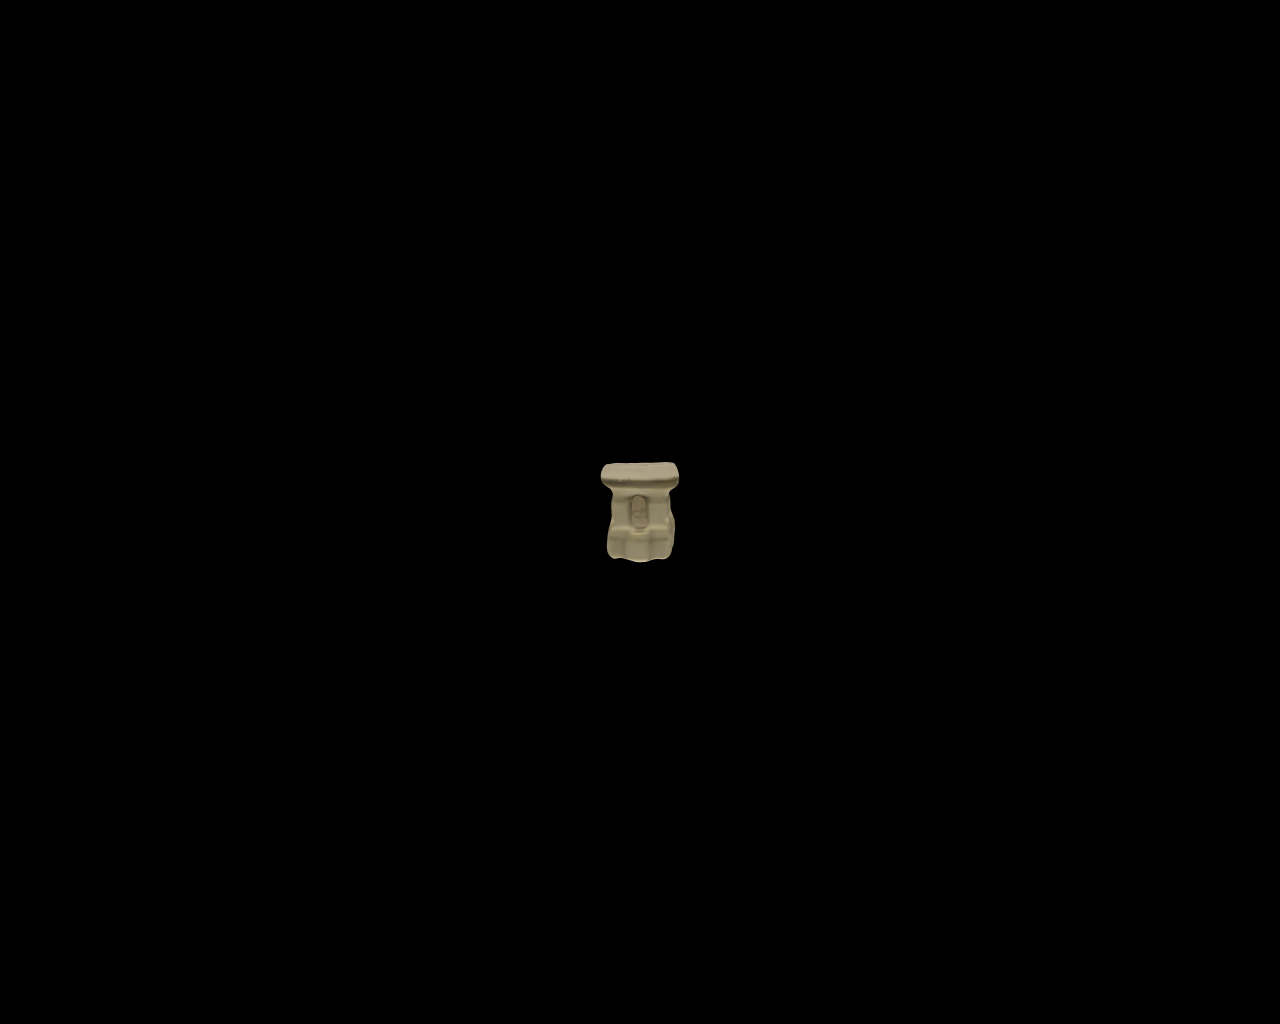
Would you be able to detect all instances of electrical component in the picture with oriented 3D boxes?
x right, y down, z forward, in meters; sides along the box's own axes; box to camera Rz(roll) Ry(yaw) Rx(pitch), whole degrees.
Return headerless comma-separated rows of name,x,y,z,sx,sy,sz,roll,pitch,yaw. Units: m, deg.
electrical component,0.001,-0.003,0.650,0.048,0.055,0.066,0,7,4
